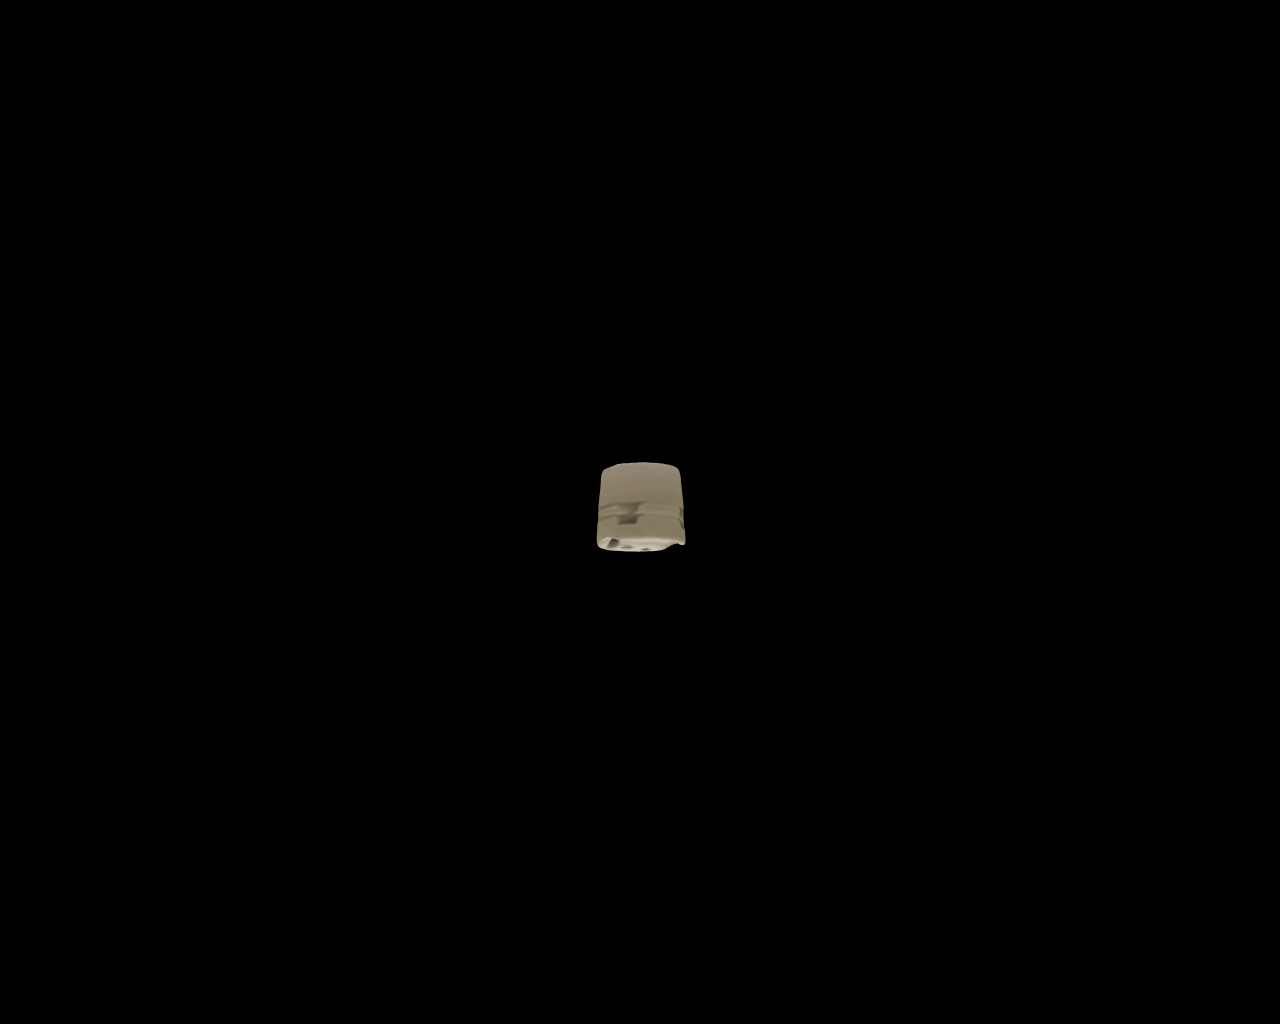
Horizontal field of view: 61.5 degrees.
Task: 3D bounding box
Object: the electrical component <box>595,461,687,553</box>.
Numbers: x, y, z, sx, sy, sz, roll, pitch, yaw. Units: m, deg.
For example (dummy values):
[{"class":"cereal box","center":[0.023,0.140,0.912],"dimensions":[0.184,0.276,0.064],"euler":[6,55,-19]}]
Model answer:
[{"class":"electrical component","center":[0.001,-0.003,0.650],"dimensions":[0.055,0.047,0.055],"euler":[0,-11,0]}]
